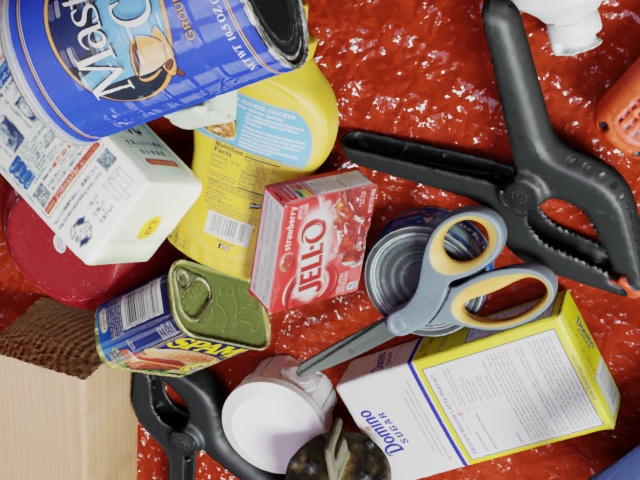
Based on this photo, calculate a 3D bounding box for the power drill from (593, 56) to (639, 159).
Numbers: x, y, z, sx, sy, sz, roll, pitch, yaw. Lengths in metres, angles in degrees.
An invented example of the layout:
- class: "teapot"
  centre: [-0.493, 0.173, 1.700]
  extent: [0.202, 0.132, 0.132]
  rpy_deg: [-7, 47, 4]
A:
- class: "power drill"
  centre: [0.278, -0.078, 0.593]
  extent: [0.187, 0.057, 0.185]
  rpy_deg: [40, 118, 0]

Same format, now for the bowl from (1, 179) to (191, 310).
- class: "bowl"
  centre: [-0.178, -0.007, 0.793]
  extent: [0.162, 0.055, 0.162]
  rpy_deg: [8, 116, 17]

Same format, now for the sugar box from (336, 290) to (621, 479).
- class: "sugar box"
  centre: [0.109, 0.106, 0.748]
  extent: [0.176, 0.048, 0.093]
  rpy_deg: [-20, 106, 31]

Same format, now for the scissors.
- class: "scissors"
  centre: [0.055, 0.035, 0.710]
  extent: [0.202, 0.016, 0.096]
  rpy_deg: [-14, 109, 25]

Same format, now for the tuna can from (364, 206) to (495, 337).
- class: "tuna can"
  centre: [0.074, 0.022, 0.728]
  extent: [0.086, 0.033, 0.086]
  rpy_deg: [9, 117, 17]

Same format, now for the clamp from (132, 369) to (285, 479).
- class: "clamp"
  centre: [-0.107, 0.161, 0.857]
  extent: [0.120, 0.039, 0.171]
  rpy_deg: [-28, 99, 23]

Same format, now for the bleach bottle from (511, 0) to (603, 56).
- class: "bleach bottle"
  centre: [0.104, -0.222, 0.584]
  extent: [0.103, 0.068, 0.251]
  rpy_deg: [-8, 114, 28]

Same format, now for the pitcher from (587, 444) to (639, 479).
- class: "pitcher"
  centre: [0.279, 0.133, 0.646]
  extent: [0.145, 0.149, 0.243]
  rpy_deg: [45, 118, 9]

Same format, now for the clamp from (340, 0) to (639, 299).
- class: "clamp"
  centre: [0.121, -0.036, 0.674]
  extent: [0.210, 0.036, 0.165]
  rpy_deg: [46, 138, -12]

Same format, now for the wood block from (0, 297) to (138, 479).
- class: "wood block"
  centre: [-0.205, 0.163, 0.864]
  extent: [0.091, 0.090, 0.206]
  rpy_deg: [13, 119, 14]

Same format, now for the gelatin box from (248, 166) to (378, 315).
- class: "gelatin box"
  centre: [-0.005, 0.001, 0.702]
  extent: [0.030, 0.073, 0.089]
  rpy_deg: [44, 135, 41]

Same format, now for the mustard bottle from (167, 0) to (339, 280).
- class: "mustard bottle"
  centre: [-0.040, -0.069, 0.710]
  extent: [0.096, 0.058, 0.192]
  rpy_deg: [21, 120, 9]

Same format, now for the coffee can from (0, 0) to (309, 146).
- class: "coffee can"
  centre: [-0.090, -0.122, 0.594]
  extent: [0.140, 0.102, 0.103]
  rpy_deg: [-17, 108, 18]

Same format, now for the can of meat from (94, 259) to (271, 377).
- class: "can of meat"
  centre: [-0.100, 0.061, 0.773]
  extent: [0.084, 0.101, 0.057]
  rpy_deg: [-24, 65, 31]
